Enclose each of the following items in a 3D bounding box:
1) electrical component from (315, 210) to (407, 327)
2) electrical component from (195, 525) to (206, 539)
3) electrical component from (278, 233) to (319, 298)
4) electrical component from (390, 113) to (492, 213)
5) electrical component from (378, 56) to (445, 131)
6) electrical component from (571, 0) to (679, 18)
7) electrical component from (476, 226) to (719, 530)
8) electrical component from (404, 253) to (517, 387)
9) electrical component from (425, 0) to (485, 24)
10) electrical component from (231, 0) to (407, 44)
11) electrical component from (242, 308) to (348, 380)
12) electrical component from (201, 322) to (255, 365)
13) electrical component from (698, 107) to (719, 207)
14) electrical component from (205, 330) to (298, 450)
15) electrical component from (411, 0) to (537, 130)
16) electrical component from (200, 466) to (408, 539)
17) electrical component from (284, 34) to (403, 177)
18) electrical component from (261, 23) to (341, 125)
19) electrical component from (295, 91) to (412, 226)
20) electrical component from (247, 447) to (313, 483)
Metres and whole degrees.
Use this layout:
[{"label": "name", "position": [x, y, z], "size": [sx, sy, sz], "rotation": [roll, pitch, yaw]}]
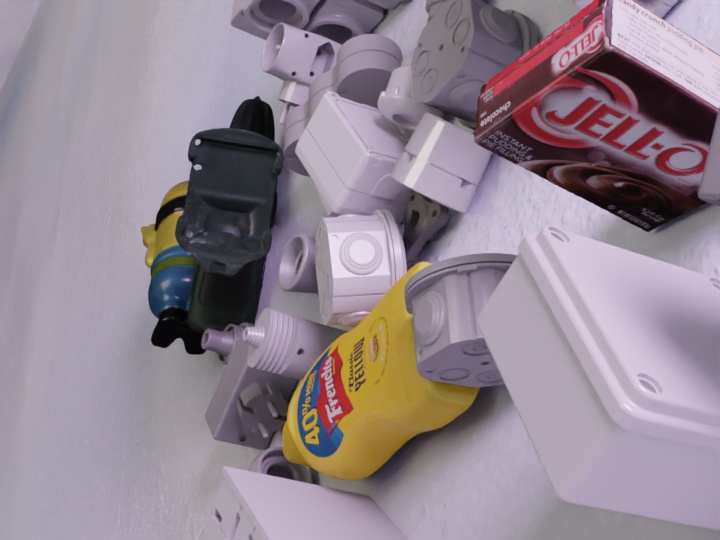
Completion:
[{"label": "electrical component", "position": [0.000, 0.000, 0.728], "size": [0.080, 0.051, 0.080], "rotation": [177, 90, -79]}, {"label": "electrical component", "position": [-0.067, 0.209, 0.723], "size": [0.043, 0.077, 0.079], "rotation": [-67, 27, 11]}, {"label": "electrical component", "position": [-0.027, 0.001, 0.797], "size": [0.045, 0.055, 0.045], "rotation": [-41, 40, 47]}, {"label": "electrical component", "position": [0.054, -0.069, 0.688], "size": [0.047, 0.055, 0.055], "rotation": [-64, 27, 8]}, {"label": "electrical component", "position": [0.043, -0.132, 0.760], "size": [0.048, 0.048, 0.062], "rotation": [-8, 60, 61]}, {"label": "electrical component", "position": [0.114, -0.222, 0.606], "size": [0.060, 0.105, 0.186], "rotation": [-48, 35, 40]}, {"label": "electrical component", "position": [0.117, 0.044, 0.434], "size": [0.056, 0.109, 0.108], "rotation": [-60, 28, 28]}, {"label": "electrical component", "position": [0.065, 0.027, 0.578], "size": [0.080, 0.080, 0.051], "rotation": [-37, 48, 49]}, {"label": "electrical component", "position": [0.065, -0.180, 0.748], "size": [0.040, 0.040, 0.078], "rotation": [-13, 63, 60]}, {"label": "electrical component", "position": [-0.019, -0.246, 0.878], "size": [0.186, 0.105, 0.060], "rotation": [-33, 46, 52]}, {"label": "electrical component", "position": [-0.046, 0.056, 0.772], "size": [0.043, 0.081, 0.043], "rotation": [-41, 40, 47]}, {"label": "electrical component", "position": [-0.100, 0.064, 0.893], "size": [0.048, 0.062, 0.048], "rotation": [-39, 42, 47]}, {"label": "electrical component", "position": [0.188, -0.033, 0.344], "size": [0.109, 0.109, 0.056], "rotation": [12, 88, 64]}, {"label": "electrical component", "position": [-0.079, 0.104, 0.844], "size": [0.083, 0.047, 0.075], "rotation": [-65, 27, 14]}, {"label": "electrical component", "position": [0.073, -0.134, 0.693], "size": [0.080, 0.051, 0.080], "rotation": [-41, 40, 47]}, {"label": "electrical component", "position": [-0.014, 0.185, 0.602], "size": [0.186, 0.105, 0.060], "rotation": [34, 105, 63]}, {"label": "electrical component", "position": [-0.014, -0.114, 0.848], "size": [0.138, 0.052, 0.073], "rotation": [-44, 38, 44]}, {"label": "electrical component", "position": [-0.046, -0.157, 0.907], "size": [0.043, 0.077, 0.079], "rotation": [24, 95, 63]}, {"label": "electrical component", "position": [-0.002, -0.080, 0.775], "size": [0.061, 0.062, 0.096], "rotation": [-58, 41, 26]}, {"label": "electrical component", "position": [-0.063, 0.161, 0.782], "size": [0.066, 0.048, 0.055], "rotation": [-102, 31, -45]}]
